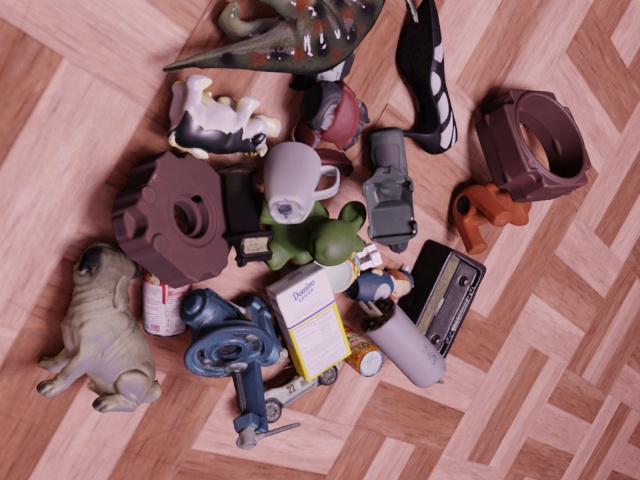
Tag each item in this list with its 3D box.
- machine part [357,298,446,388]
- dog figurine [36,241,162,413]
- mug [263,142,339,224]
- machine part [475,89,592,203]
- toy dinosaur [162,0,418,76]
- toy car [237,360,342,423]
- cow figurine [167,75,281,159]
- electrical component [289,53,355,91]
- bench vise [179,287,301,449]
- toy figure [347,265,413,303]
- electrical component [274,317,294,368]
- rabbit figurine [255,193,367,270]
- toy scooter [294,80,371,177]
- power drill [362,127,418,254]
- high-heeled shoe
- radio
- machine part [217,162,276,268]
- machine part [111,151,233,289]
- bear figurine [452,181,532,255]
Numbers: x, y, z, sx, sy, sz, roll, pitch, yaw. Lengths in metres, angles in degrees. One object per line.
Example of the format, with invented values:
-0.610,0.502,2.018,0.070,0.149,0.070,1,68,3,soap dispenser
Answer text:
0.150,0.185,0.956,0.079,0.079,0.243,-46,113,-11,machine part
-0.259,0.113,0.706,0.172,0.121,0.190,28,88,-40,dog figurine
-0.029,-0.071,0.736,0.110,0.107,0.080,5,135,2,mug
0.403,-0.177,1.006,0.201,0.087,0.201,-7,74,-31,machine part
0.005,-0.296,0.699,0.192,0.131,0.405,44,88,-5,toy dinosaur
-0.048,0.255,0.925,0.202,0.073,0.056,-28,84,-23,toy car
-0.122,-0.147,0.720,0.167,0.068,0.098,15,82,-44,cow figurine
0.009,-0.269,0.790,0.075,0.048,0.119,6,103,-36,electrical component
-0.107,0.178,0.752,0.129,0.241,0.223,-23,140,4,bench vise
0.120,0.084,0.991,0.154,0.058,0.064,-2,147,-35,toy figure
-0.043,0.169,0.917,0.078,0.045,0.102,-22,118,-24,electrical component
-0.002,-0.002,0.804,0.159,0.170,0.121,-7,111,-31,rabbit figurine
0.015,-0.147,0.799,0.135,0.075,0.183,11,131,-34,toy scooter
0.118,-0.058,0.860,0.207,0.086,0.231,-53,137,-67,power drill
0.202,-0.266,0.905,0.145,0.086,0.248,-6,114,-37,high-heeled shoe
0.229,0.127,1.066,0.131,0.073,0.229,21,97,-36,radio
-0.101,-0.035,0.738,0.084,0.039,0.138,-13,92,-54,machine part
-0.178,-0.028,0.697,0.179,0.056,0.179,27,57,-51,machine part
0.359,-0.051,1.063,0.196,0.132,0.120,3,136,-31,bear figurine
